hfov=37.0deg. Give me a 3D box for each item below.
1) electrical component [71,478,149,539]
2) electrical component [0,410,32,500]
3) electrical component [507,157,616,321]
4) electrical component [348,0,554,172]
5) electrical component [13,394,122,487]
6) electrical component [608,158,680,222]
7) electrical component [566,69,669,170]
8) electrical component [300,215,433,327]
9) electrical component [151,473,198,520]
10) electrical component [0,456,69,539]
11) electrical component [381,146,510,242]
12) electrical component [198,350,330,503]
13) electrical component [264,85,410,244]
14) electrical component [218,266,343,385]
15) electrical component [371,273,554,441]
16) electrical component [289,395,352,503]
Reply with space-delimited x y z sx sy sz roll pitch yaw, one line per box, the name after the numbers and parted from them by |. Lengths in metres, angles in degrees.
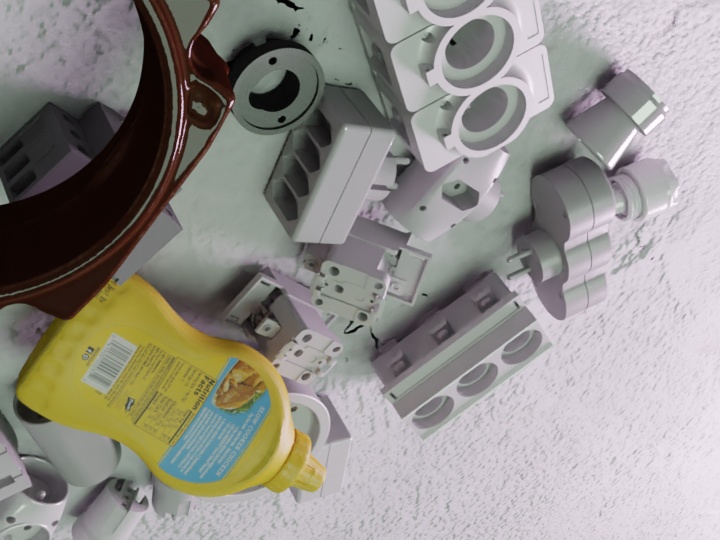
-0.179 0.179 0.776 0.040 0.040 0.046 23 110 -45 | electrical component
-0.245 0.103 0.647 0.056 0.050 0.089 -24 139 -12 | electrical component
0.140 -0.014 0.788 0.074 0.052 0.138 -23 139 -12 | electrical component
0.051 -0.136 0.599 0.089 0.061 0.150 -29 140 -6 | electrical component
-0.170 0.093 0.692 0.079 0.044 0.077 -26 139 -10 | electrical component
0.200 -0.056 0.795 0.062 0.043 0.043 -21 138 -14 | electrical component
0.175 -0.102 0.730 0.055 0.045 0.045 -44 139 12 | electrical component
0.000 0.000 0.689 0.081 0.063 0.042 20 127 4 | electrical component
-0.133 0.156 0.784 0.040 0.040 0.046 -10 140 -26 | electrical component
-0.246 0.163 0.710 0.079 0.044 0.077 18 118 -43 | electrical component
0.066 -0.055 0.704 0.077 0.043 0.079 -48 138 16 | electrical component
-0.082 0.103 0.749 0.108 0.060 0.108 -19 138 -18 | electrical component
-0.004 -0.061 0.649 0.076 0.047 0.083 2 128 -35 | electrical component
-0.047 0.039 0.706 0.042 0.063 0.081 -46 139 14 | electrical component
0.074 0.063 0.812 0.121 0.063 0.078 -37 140 3 | electrical component
-0.053 0.141 0.816 0.077 0.047 0.065 -12 135 -24 | electrical component
